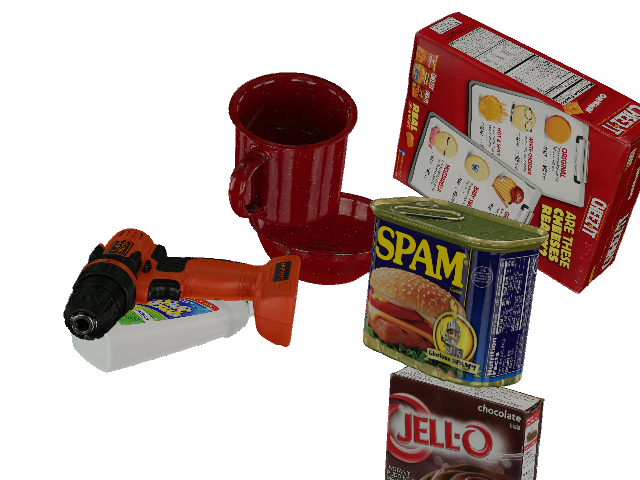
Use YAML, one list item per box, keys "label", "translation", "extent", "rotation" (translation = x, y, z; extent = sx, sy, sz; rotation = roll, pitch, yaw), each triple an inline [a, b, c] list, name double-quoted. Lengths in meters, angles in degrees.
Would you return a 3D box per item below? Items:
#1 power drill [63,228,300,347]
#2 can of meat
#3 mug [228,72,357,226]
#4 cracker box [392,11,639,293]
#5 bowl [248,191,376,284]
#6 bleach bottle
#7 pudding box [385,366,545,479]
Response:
- label: "power drill"
  translation: [-0.114, 0.044, 0.917]
  extent: [0.187, 0.057, 0.184]
  rotation: [9, 21, 0]
- label: "can of meat"
  translation: [0.070, 0.027, 0.593]
  extent: [0.057, 0.084, 0.102]
  rotation: [-7, 18, -39]
- label: "mug"
  translation: [-0.028, -0.058, 0.784]
  extent: [0.093, 0.081, 0.117]
  rotation: [24, 46, 19]
- label: "cracker box"
  translation: [0.172, -0.080, 0.929]
  extent: [0.214, 0.164, 0.072]
  rotation: [34, 49, 27]
- label: "bowl"
  translation: [0.004, 0.002, 1.114]
  extent: [0.162, 0.055, 0.162]
  rotation: [4, 25, -2]
- label: "bleach bottle"
  translation: [-0.196, 0.108, 1.423]
  extent: [0.250, 0.068, 0.103]
  rotation: [-12, 26, -39]
- label: "pudding box"
  translation: [0.104, 0.148, 0.786]
  extent: [0.114, 0.090, 0.039]
  rotation: [11, 18, 30]
